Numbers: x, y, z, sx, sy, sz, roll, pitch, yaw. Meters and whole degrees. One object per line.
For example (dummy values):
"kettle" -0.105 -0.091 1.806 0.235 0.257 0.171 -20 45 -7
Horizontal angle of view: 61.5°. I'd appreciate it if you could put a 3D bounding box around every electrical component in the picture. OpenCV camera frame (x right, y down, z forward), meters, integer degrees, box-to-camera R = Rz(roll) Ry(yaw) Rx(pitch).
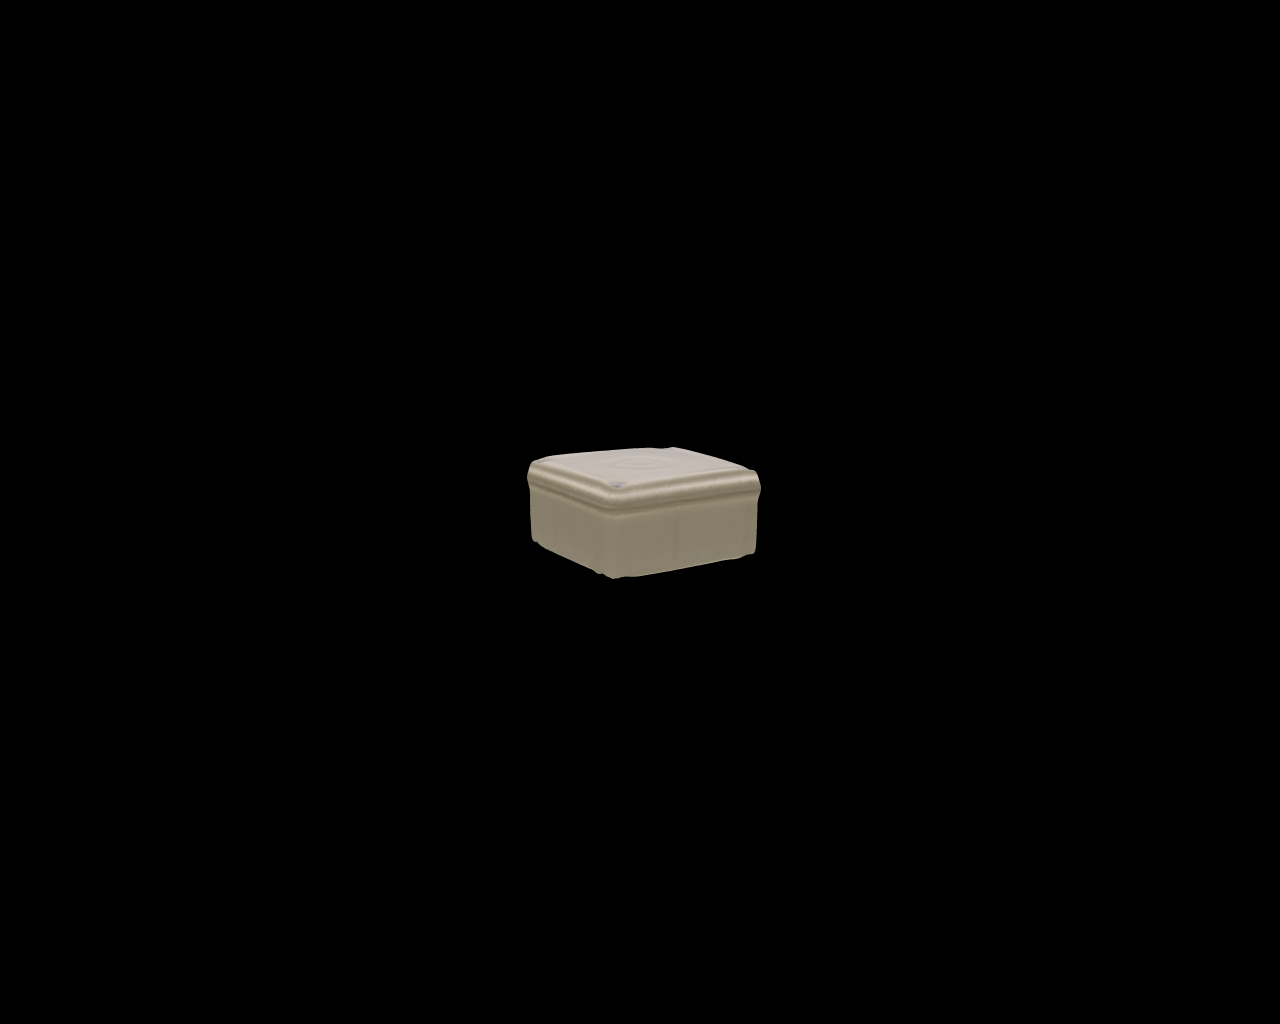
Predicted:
"electrical component" 0.001 -0.003 0.650 0.109 0.056 0.109 -8 15 -30
